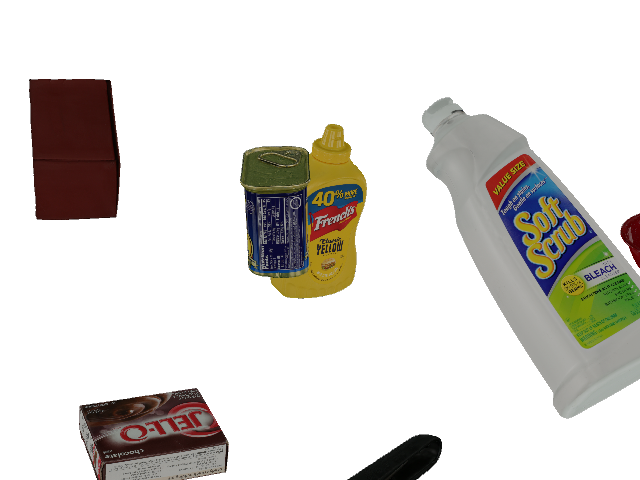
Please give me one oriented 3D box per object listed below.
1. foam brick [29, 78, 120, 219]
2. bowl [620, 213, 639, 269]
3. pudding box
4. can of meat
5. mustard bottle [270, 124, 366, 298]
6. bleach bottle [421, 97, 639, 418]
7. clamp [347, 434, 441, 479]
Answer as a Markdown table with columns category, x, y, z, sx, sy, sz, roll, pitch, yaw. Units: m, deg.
| category | x | y | z | sx | sy | sz | roll | pitch | yaw |
| --- | --- | --- | --- | --- | --- | --- | --- | --- | --- |
| foam brick | -0.156 | -0.058 | 0.673 | 0.051 | 0.078 | 0.053 | -2 | -42 | -15 |
| bowl | 0.403 | 0.017 | 1.143 | 0.162 | 0.055 | 0.162 | -3 | 23 | 1 |
| pudding box | -0.147 | 0.174 | 0.935 | 0.113 | 0.039 | 0.090 | -8 | 26 | -22 |
| can of meat | -0.037 | -0.025 | 0.912 | 0.057 | 0.084 | 0.102 | -2 | 24 | -1 |
| mustard bottle | 0.002 | -0.033 | 1.145 | 0.096 | 0.192 | 0.058 | -9 | 32 | -29 |
| bleach bottle | 0.147 | -0.002 | 0.779 | 0.102 | 0.251 | 0.068 | -24 | -25 | -21 |
| clamp | -0.007 | 0.181 | 0.646 | 0.210 | 0.036 | 0.164 | -5 | 28 | 4 |
